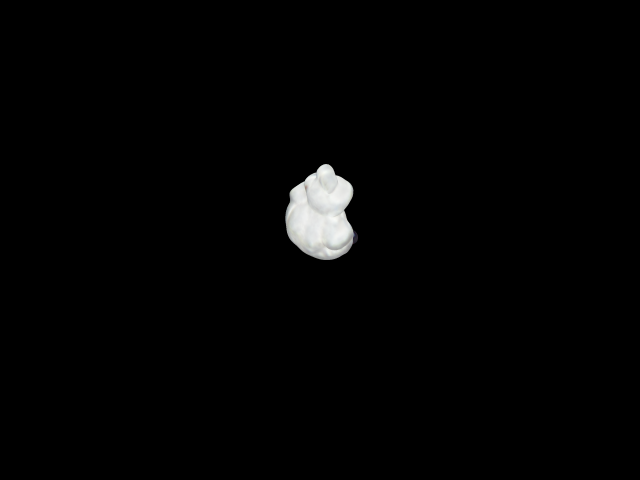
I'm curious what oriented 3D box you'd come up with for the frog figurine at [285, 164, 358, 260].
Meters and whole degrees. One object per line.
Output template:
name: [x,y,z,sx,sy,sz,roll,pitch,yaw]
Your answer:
frog figurine: [0.003,-0.043,0.850,0.123,0.139,0.157,-27,-19,-10]
